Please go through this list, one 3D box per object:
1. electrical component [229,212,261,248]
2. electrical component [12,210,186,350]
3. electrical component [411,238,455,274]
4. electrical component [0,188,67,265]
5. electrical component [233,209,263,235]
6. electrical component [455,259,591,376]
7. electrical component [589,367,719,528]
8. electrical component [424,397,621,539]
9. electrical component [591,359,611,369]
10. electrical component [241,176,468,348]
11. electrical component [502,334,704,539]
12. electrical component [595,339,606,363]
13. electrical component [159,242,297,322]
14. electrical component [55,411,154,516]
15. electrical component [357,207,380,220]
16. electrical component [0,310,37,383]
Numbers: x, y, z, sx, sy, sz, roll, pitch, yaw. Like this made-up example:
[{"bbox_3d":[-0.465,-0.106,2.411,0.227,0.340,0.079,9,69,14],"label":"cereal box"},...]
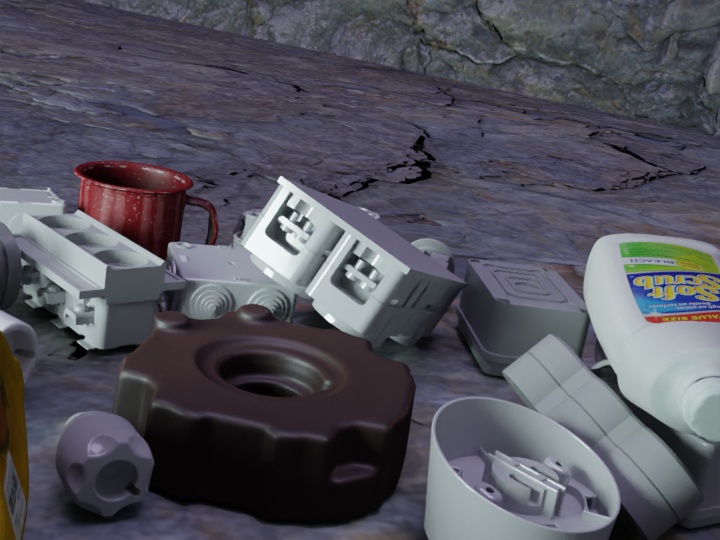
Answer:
[{"bbox_3d":[-0.087,-0.016,0.878,0.048,0.062,0.048,7,17,-2],"label":"electrical component"},{"bbox_3d":[-0.189,0.006,0.746,0.079,0.063,0.121,-6,22,-42],"label":"electrical component"},{"bbox_3d":[0.056,0.001,0.935,0.066,0.048,0.055,14,25,12],"label":"electrical component"},{"bbox_3d":[-0.269,-0.032,0.842,0.062,0.061,0.096,2,11,-24],"label":"electrical component"},{"bbox_3d":[-0.081,-0.035,0.979,0.043,0.043,0.062,22,19,36],"label":"electrical component"},{"bbox_3d":[0.123,0.038,0.828,0.078,0.057,0.113,7,17,-9],"label":"electrical component"},{"bbox_3d":[0.205,0.102,0.663,0.109,0.056,0.109,-1,20,-32],"label":"electrical component"},{"bbox_3d":[0.080,0.113,0.543,0.099,0.064,0.099,9,16,-3],"label":"electrical component"},{"bbox_3d":[0.190,0.080,0.750,0.045,0.045,0.055,23,21,38],"label":"electrical component"},{"bbox_3d":[0.000,0.000,0.768,0.105,0.060,0.186,36,7,16],"label":"electrical component"},{"bbox_3d":[0.121,0.103,0.611,0.138,0.074,0.052,50,-2,47],"label":"electrical component"},{"bbox_3d":[0.229,0.069,0.801,0.077,0.044,0.079,6,14,-22],"label":"electrical component"},{"bbox_3d":[-0.097,0.016,0.788,0.100,0.048,0.099,5,18,-19],"label":"electrical component"},{"bbox_3d":[-0.130,0.091,0.535,0.043,0.043,0.062,-1,17,-31],"label":"electrical component"},{"bbox_3d":[-0.004,-0.022,0.939,0.044,0.065,0.044,9,17,-3],"label":"electrical component"},{"bbox_3d":[-0.219,0.046,0.616,0.047,0.055,0.055,20,19,20],"label":"electrical component"}]
